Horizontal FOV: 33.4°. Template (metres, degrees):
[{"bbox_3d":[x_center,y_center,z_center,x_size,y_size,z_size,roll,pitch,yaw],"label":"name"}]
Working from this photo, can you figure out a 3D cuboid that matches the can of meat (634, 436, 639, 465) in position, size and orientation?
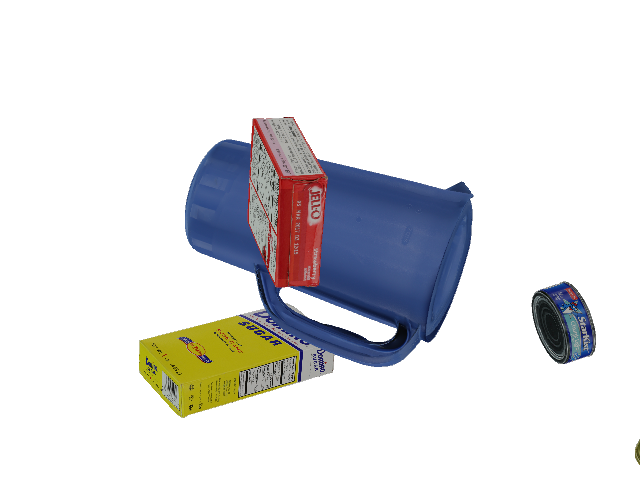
[{"bbox_3d":[0.246,0.094,0.683,0.057,0.084,0.101,19,37,24],"label":"can of meat"}]

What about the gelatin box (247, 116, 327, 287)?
[{"bbox_3d":[-0.021,-0.024,0.644,0.030,0.073,0.089,-4,30,-15],"label":"gelatin box"}]

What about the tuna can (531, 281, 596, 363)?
[{"bbox_3d":[0.263,0.090,1.162,0.033,0.086,0.086,-17,3,-10],"label":"tuna can"}]

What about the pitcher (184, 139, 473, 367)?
[{"bbox_3d":[0.004,0.001,0.938,0.243,0.145,0.149,17,21,16],"label":"pitcher"}]

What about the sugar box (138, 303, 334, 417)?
[{"bbox_3d":[-0.082,0.116,1.068,0.175,0.048,0.093,-16,33,-31],"label":"sugar box"}]
